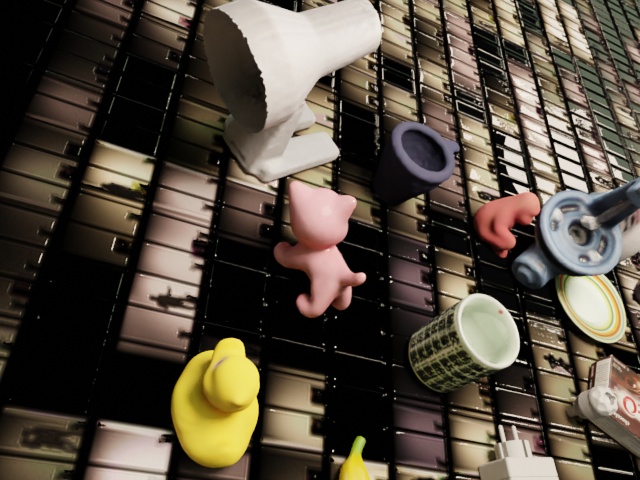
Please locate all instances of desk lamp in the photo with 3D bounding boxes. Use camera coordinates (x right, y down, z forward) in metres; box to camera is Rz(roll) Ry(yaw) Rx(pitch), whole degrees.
[{"bbox_3d":[-0.036,-0.166,0.621,0.204,0.213,0.118,-24,74,-38],"label":"desk lamp"}]

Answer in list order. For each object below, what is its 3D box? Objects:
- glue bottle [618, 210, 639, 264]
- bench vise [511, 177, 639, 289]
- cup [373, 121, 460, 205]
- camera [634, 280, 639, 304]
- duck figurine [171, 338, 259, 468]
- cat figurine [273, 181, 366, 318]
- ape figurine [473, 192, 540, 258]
[{"bbox_3d":[0.504,-0.032,0.872,0.037,0.173,0.078,31,50,-8],"label":"glue bottle"},{"bbox_3d":[0.369,-0.041,0.769,0.121,0.219,0.208,38,49,-3],"label":"bench vise"},{"bbox_3d":[0.119,-0.092,0.741,0.118,0.094,0.091,-18,71,-37],"label":"cup"},{"bbox_3d":[0.549,0.111,0.852,0.137,0.100,0.143,-26,75,-39],"label":"camera"},{"bbox_3d":[-0.080,0.134,0.485,0.078,0.086,0.104,9,56,-25],"label":"duck figurine"},{"bbox_3d":[0.005,0.002,0.599,0.067,0.117,0.127,-17,70,-36],"label":"cat figurine"},{"bbox_3d":[0.262,-0.031,0.785,0.076,0.092,0.078,49,50,7],"label":"ape figurine"}]
